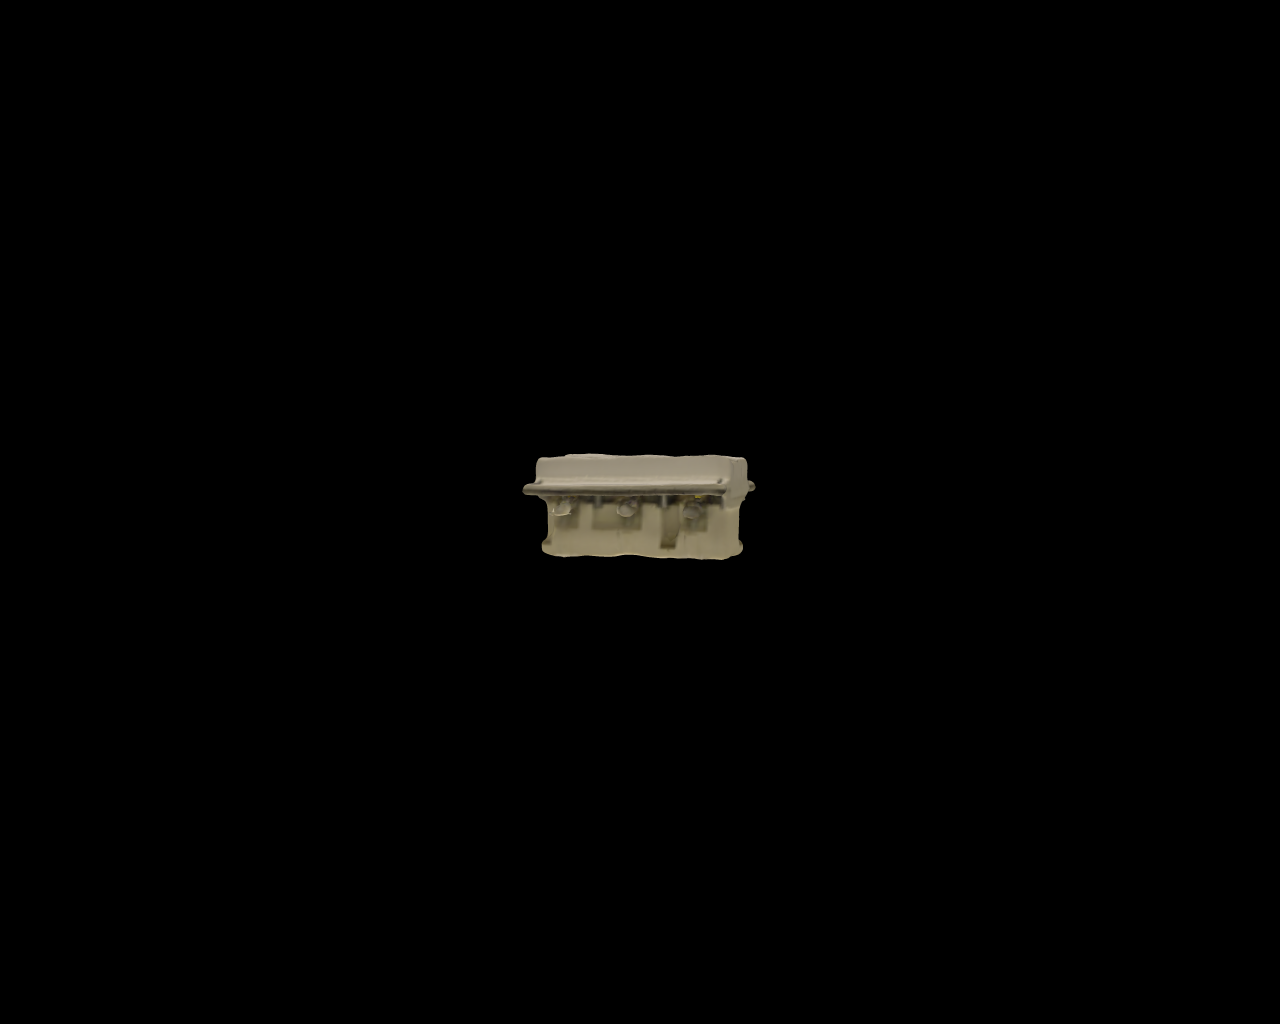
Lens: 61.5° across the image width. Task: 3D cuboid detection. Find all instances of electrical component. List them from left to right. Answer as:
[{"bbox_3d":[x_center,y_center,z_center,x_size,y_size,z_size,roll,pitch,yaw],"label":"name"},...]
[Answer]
[{"bbox_3d":[0.001,-0.003,0.650,0.121,0.063,0.079,1,4,20],"label":"electrical component"}]
